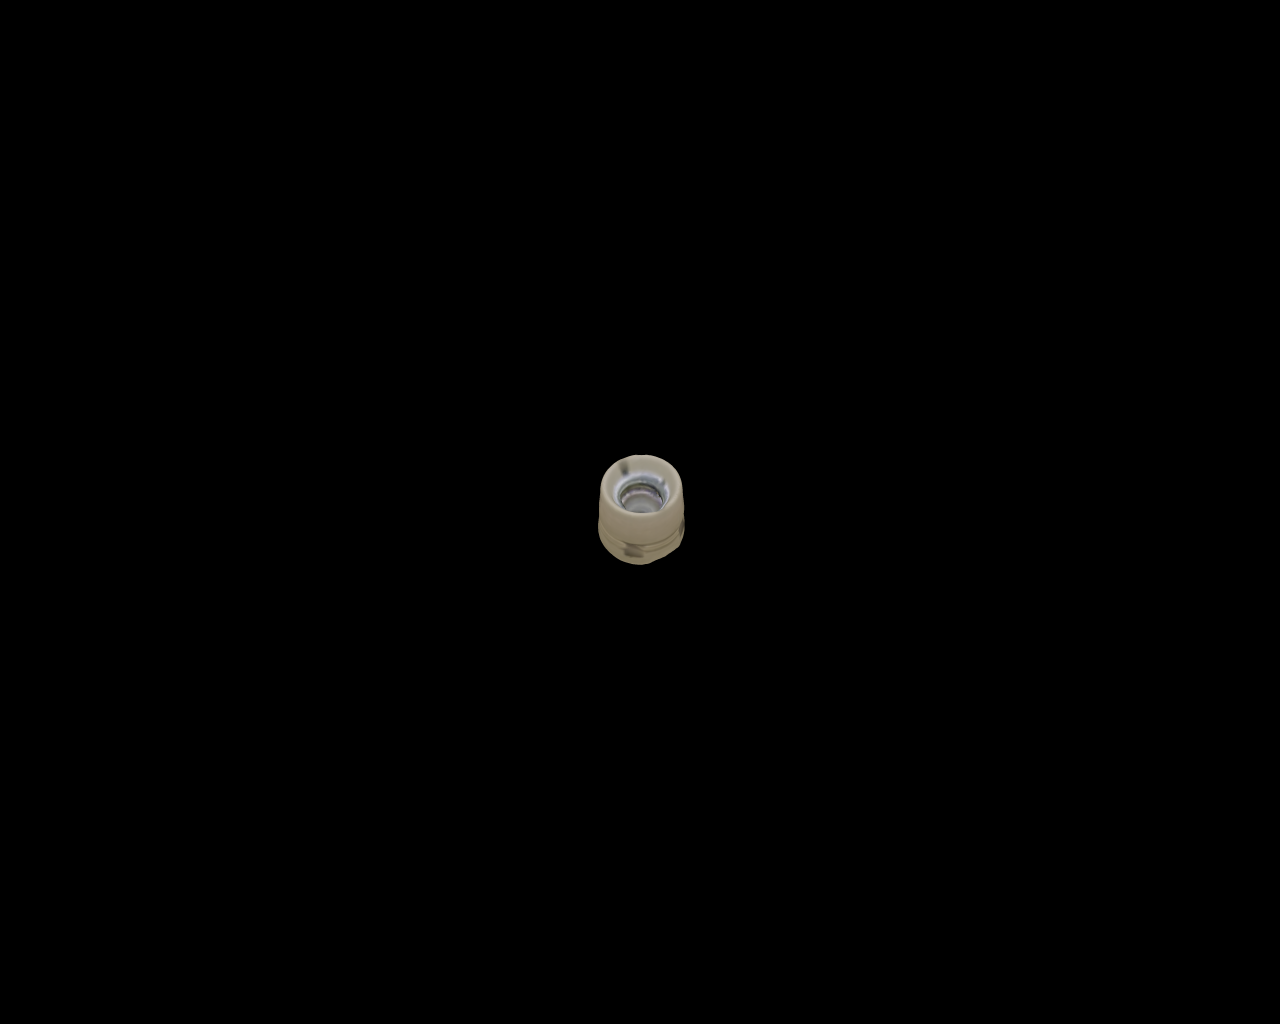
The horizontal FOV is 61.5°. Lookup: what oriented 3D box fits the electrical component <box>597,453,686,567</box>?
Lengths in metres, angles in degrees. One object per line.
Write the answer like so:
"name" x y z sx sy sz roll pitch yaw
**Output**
"electrical component" 0.001 -0.003 0.650 0.055 0.055 0.047 0 -37 0
